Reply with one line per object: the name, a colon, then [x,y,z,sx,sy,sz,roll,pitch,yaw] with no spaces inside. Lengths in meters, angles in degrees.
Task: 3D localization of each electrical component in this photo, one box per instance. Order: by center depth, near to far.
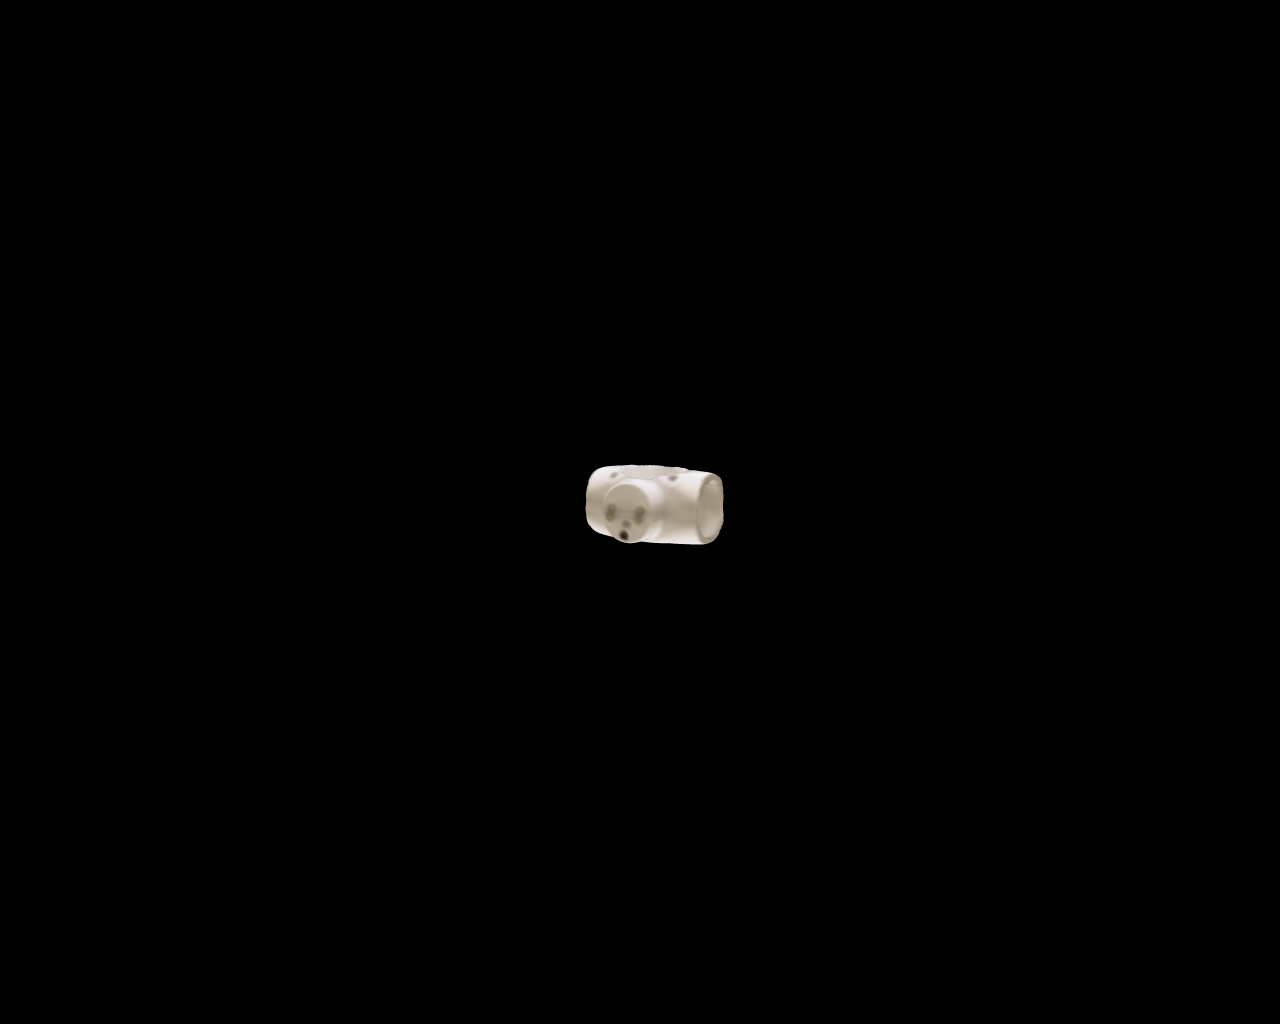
electrical component: [0.001,-0.003,0.650,0.077,0.044,0.079,5,12,28]
